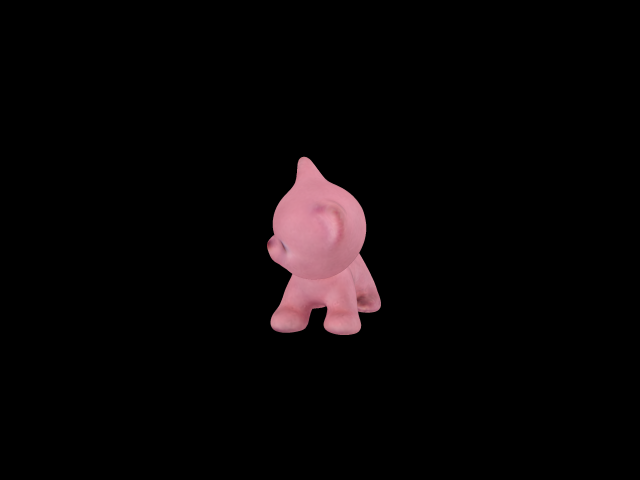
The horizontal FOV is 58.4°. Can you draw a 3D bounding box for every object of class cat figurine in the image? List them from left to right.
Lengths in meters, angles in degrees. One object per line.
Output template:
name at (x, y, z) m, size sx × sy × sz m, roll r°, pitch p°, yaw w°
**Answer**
cat figurine at (0.004, 0.001, 0.400) m, size 0.067 × 0.118 × 0.128 m, roll 2°, pitch 7°, yaw 14°
